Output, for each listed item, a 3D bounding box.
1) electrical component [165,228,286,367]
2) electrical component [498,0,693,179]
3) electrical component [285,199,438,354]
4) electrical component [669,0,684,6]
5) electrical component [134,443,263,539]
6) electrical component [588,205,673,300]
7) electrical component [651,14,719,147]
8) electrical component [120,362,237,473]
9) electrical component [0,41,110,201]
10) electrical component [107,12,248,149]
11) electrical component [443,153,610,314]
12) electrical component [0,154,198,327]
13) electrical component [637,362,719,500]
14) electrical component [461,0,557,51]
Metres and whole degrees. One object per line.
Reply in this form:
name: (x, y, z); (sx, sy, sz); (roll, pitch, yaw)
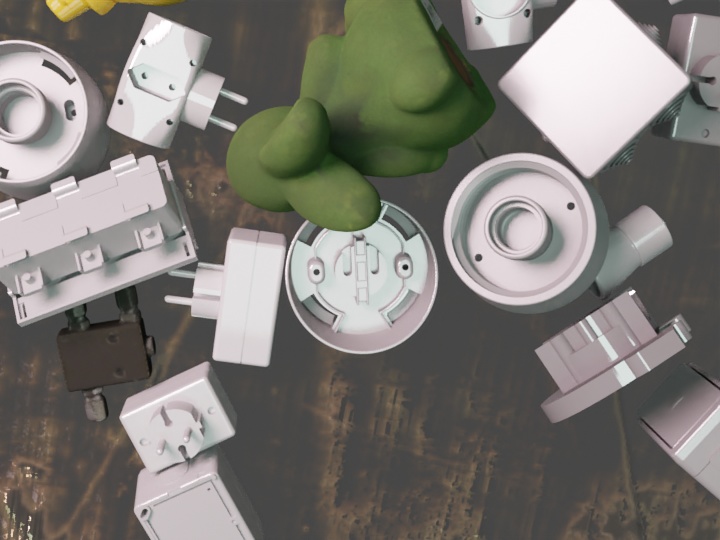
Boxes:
electrical component: (-0.093, 0.015, 0.724); (0.076, 0.047, 0.083); (8, 102, -5)
electrical component: (0.153, -0.119, 0.693); (0.099, 0.048, 0.099); (-46, 78, 20)
electrical component: (0.000, 0.000, 0.712); (0.099, 0.064, 0.099); (-1, 100, -4)
electrical component: (0.222, -0.203, 0.691); (0.064, 0.081, 0.042); (-23, 103, 30)
electrical component: (-0.109, 0.175, 0.754); (0.062, 0.061, 0.096); (-24, 111, 1)
electrical component: (0.182, -0.015, 0.745); (0.065, 0.044, 0.044); (-34, 103, -2)
electrical component: (0.234, -0.124, 0.707); (0.047, 0.075, 0.083); (7, 101, -6)
electrical component: (-0.123, 0.105, 0.726); (0.066, 0.076, 0.047); (-25, 103, 1)
electrical component: (-0.215, -0.096, 0.694); (0.099, 0.064, 0.099); (0, 88, -2)
electrical component: (-0.113, -0.115, 0.697); (0.079, 0.043, 0.077); (22, 100, -10)
electrical component: (0.106, -0.025, 0.704); (0.108, 0.060, 0.108); (-1, 87, 17)
electrical component: (-0.176, -0.024, 0.694); (0.121, 0.063, 0.078); (-21, 62, 0)
electrical component: (0.242, 0.111, 0.747); (0.061, 0.096, 0.061); (40, 96, -9)
electrical component: (0.104, -0.187, 0.699); (0.079, 0.044, 0.077); (-9, 102, -3)
